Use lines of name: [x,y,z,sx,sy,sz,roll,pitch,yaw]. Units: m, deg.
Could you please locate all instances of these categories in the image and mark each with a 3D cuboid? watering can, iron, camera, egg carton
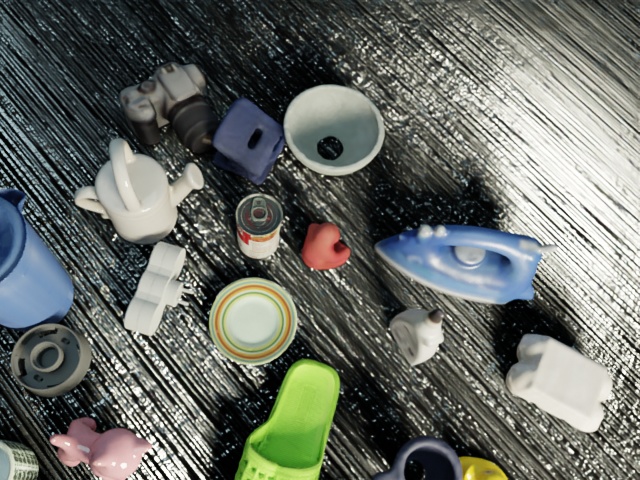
watering can: [-0.260,-0.077,0.824,0.173,0.194,0.101,-30,75,-17]
iron: [0.221,0.014,0.878,0.258,0.141,0.118,10,68,-3]
camera: [-0.231,-0.208,0.929,0.143,0.101,0.136,-31,75,-17]
egg carton: [0.357,0.211,0.857,0.150,0.069,0.107,28,68,4]

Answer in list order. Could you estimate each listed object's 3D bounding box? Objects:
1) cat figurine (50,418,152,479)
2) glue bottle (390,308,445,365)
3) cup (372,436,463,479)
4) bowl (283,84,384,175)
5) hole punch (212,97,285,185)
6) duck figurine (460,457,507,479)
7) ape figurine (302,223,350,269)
cat figurine: [-0.278,0.268,0.728,0.128,0.117,0.067,16,68,0]
glue bottle: [0.145,0.125,0.807,0.037,0.173,0.078,-22,73,-15]
cup: [0.122,0.317,0.772,0.118,0.095,0.091,-5,69,-9]
bowl: [0.020,-0.172,0.961,0.167,0.074,0.167,3,68,-6]
hole punch: [-0.112,-0.162,0.932,0.101,0.091,0.109,24,68,3]
duck figurine: [0.231,0.341,0.781,0.104,0.086,0.077,36,69,8]
ape figurine: [0.008,0.003,0.882,0.076,0.092,0.077,-27,74,-16]
